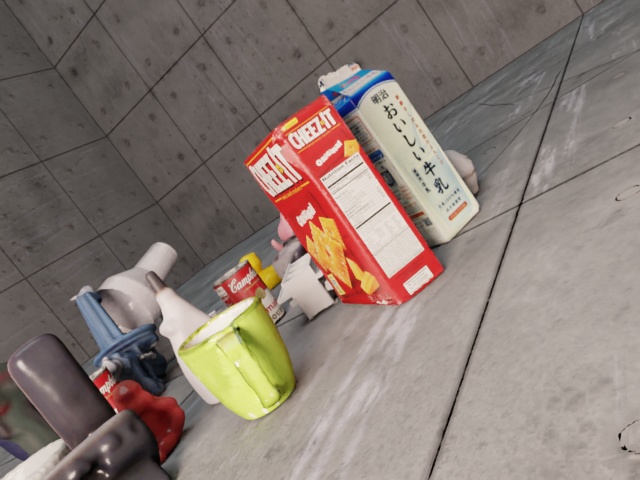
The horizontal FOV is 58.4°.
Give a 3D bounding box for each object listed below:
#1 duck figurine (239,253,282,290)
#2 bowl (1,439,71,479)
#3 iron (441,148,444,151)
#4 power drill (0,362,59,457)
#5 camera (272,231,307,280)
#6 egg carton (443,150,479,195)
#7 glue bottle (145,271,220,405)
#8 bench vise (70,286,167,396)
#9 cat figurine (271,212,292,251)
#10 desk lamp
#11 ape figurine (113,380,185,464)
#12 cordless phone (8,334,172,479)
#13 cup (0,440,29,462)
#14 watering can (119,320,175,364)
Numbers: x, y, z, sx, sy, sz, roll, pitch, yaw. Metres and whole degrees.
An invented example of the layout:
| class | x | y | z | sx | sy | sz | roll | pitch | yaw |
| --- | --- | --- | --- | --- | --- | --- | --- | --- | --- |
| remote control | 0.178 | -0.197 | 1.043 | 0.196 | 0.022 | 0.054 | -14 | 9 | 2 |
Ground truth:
| class | x | y | z | sx | sy | sz | roll | pitch | yaw |
| --- | --- | --- | --- | --- | --- | --- | --- | --- | --- |
| duck figurine | -0.127 | 0.065 | 1.187 | 0.105 | 0.086 | 0.077 | -38 | 8 | -17 |
| bowl | -0.336 | 0.308 | 0.642 | 0.167 | 0.075 | 0.167 | -35 | 7 | 6 |
| iron | 0.165 | -0.155 | 1.026 | 0.118 | 0.141 | 0.258 | -35 | 7 | 8 |
| power drill | -0.416 | 0.261 | 0.778 | 0.075 | 0.208 | 0.230 | -33 | 8 | 20 |
| camera | 0.008 | 0.003 | 0.899 | 0.143 | 0.101 | 0.136 | -41 | 9 | -36 |
| egg carton | 0.151 | -0.067 | 0.815 | 0.150 | 0.069 | 0.107 | -34 | 8 | 13 |
| glue bottle | -0.154 | 0.109 | 0.688 | 0.037 | 0.173 | 0.078 | -28 | 11 | 45 |
| bench vise | -0.341 | 0.169 | 0.979 | 0.122 | 0.220 | 0.207 | -39 | 8 | -22 |
| cat figurine | -0.057 | -0.002 | 1.167 | 0.067 | 0.118 | 0.128 | -30 | 9 | 35 |
| desk lamp | -0.300 | 0.121 | 1.124 | 0.117 | 0.213 | 0.204 | -29 | 10 | 41 |
| ape figurine | -0.198 | 0.198 | 0.640 | 0.078 | 0.092 | 0.076 | -39 | 8 | -22 |
| cordless phone | -0.240 | 0.190 | 0.515 | 0.094 | 0.185 | 0.148 | -28 | 11 | 45 |
| cup | -0.487 | 0.347 | 1.008 | 0.118 | 0.095 | 0.091 | -36 | 8 | -5 |
| watering can | -0.393 | 0.188 | 1.199 | 0.172 | 0.194 | 0.101 | -29 | 10 | 43 |
